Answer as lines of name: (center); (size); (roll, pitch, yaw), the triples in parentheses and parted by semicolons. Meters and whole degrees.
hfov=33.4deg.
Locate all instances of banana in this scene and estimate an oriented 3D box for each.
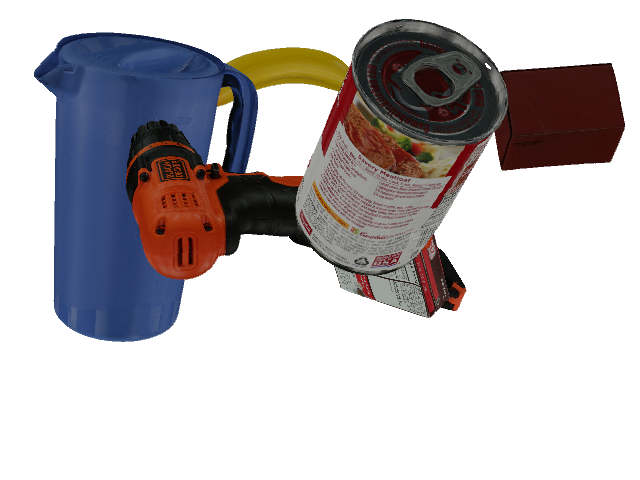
banana: (-0.042, -0.170, 1.105); (0.197, 0.070, 0.037); (-7, -41, -28)

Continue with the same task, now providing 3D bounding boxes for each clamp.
clamp: (0.074, 0.015, 1.246); (0.164, 0.036, 0.210); (-23, 52, -40)

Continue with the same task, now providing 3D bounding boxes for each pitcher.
pitcher: (-0.150, -0.044, 0.892); (0.149, 0.243, 0.144); (14, 23, 10)

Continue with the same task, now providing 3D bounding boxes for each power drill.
power drill: (-0.031, -0.036, 0.690); (0.187, 0.057, 0.184); (-5, 28, -11)

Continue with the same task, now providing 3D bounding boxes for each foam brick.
foam brick: (0.160, -0.084, 0.727); (0.078, 0.051, 0.053); (-4, -23, 0)

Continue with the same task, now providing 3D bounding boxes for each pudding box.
pudding box: (0.059, 0.015, 0.988); (0.114, 0.090, 0.039); (15, 45, 39)

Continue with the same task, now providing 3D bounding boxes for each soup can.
soup can: (0.033, -0.038, 0.477); (0.068, 0.068, 0.102); (0, -34, -18)
